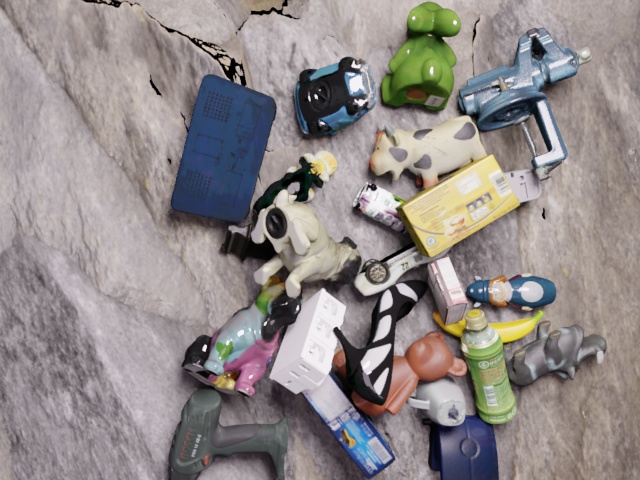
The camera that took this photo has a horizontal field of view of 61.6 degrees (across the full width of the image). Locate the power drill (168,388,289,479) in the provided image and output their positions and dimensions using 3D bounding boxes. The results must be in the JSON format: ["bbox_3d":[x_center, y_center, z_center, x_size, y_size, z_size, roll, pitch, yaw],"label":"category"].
[{"bbox_3d":[-0.160,0.373,0.949,0.207,0.086,0.231,8,109,0],"label":"power drill"}]

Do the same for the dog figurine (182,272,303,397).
[{"bbox_3d":[-0.120,0.151,0.923,0.108,0.192,0.219,44,60,-22],"label":"dog figurine"}]

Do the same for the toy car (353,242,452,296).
[{"bbox_3d":[0.150,0.035,0.946,0.202,0.073,0.056,-28,93,-1],"label":"toy car"}]

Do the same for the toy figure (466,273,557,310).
[{"bbox_3d":[0.347,0.092,0.979,0.155,0.057,0.064,1,56,-4],"label":"toy figure"}]

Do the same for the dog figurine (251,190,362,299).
[{"bbox_3d":[-0.005,-0.002,0.884,0.121,0.190,0.172,29,119,35],"label":"dog figurine"}]

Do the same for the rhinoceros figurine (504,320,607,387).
[{"bbox_3d":[0.430,0.211,0.986,0.190,0.073,0.112,-20,95,-2],"label":"rhinoceros figurine"}]

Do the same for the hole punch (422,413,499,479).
[{"bbox_3d":[0.263,0.382,0.982,0.142,0.092,0.115,1,92,-2],"label":"hole punch"}]

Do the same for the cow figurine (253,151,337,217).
[{"bbox_3d":[-0.040,-0.092,0.908,0.167,0.098,0.068,-44,91,0],"label":"cow figurine"}]

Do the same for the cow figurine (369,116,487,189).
[{"bbox_3d":[0.178,-0.157,0.927,0.195,0.085,0.127,-21,102,0],"label":"cow figurine"}]

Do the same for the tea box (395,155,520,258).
[{"bbox_3d":[0.221,-0.054,0.875,0.170,0.068,0.098,-29,93,0],"label":"tea box"}]

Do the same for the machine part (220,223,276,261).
[{"bbox_3d":[-0.098,0.010,0.930,0.139,0.039,0.084,13,137,-15],"label":"machine part"}]

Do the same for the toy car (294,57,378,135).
[{"bbox_3d":[0.039,-0.240,0.894,0.103,0.162,0.109,-14,91,-48],"label":"toy car"}]

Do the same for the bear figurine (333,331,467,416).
[{"bbox_3d":[0.143,0.220,0.932,0.196,0.120,0.131,-30,135,3],"label":"bear figurine"}]

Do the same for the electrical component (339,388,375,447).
[{"bbox_3d":[0.062,0.340,0.980,0.075,0.048,0.119,-36,97,-1],"label":"electrical component"}]

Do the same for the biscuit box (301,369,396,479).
[{"bbox_3d":[0.045,0.306,0.921,0.059,0.063,0.202,-37,95,-2],"label":"biscuit box"}]

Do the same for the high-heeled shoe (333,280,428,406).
[{"bbox_3d":[0.132,0.161,0.893,0.249,0.086,0.145,-25,65,-31],"label":"high-heeled shoe"}]

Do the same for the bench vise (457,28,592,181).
[{"bbox_3d":[0.362,-0.221,0.908,0.224,0.129,0.240,-17,79,4],"label":"bench vise"}]

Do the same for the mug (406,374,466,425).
[{"bbox_3d":[0.208,0.284,0.957,0.110,0.107,0.080,9,93,-8],"label":"mug"}]

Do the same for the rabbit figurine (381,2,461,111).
[{"bbox_3d":[0.168,-0.322,0.891,0.121,0.159,0.170,5,80,4],"label":"rabbit figurine"}]

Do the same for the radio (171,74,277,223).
[{"bbox_3d":[-0.159,-0.147,0.906,0.131,0.073,0.229,15,95,-7],"label":"radio"}]
